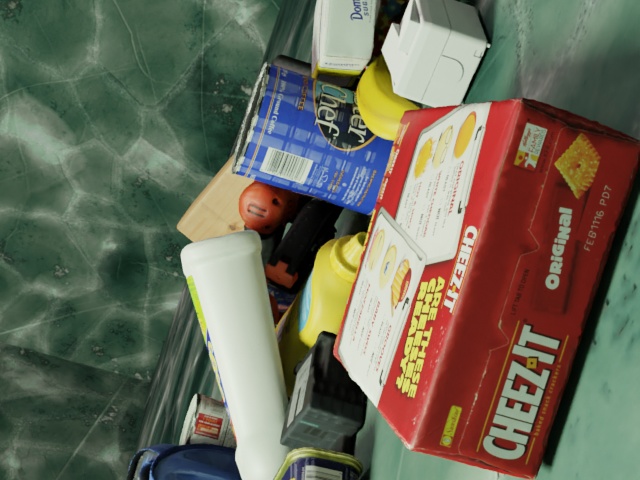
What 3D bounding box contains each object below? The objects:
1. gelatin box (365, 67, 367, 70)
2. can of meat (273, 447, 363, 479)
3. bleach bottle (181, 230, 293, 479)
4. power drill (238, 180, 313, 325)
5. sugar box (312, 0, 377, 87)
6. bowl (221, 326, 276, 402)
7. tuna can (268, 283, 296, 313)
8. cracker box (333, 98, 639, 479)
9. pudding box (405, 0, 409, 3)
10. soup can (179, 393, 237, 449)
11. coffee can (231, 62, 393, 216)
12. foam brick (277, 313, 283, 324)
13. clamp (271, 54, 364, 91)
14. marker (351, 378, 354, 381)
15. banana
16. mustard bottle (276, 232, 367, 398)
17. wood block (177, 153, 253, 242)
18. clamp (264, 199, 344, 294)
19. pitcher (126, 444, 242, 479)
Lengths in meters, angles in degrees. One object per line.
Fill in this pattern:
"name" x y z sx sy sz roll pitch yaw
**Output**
"gelatin box" 0.071 -0.208 1.095 0.089 0.030 0.073 -97 27 -67
"can of meat" -0.009 0.211 0.760 0.102 0.057 0.084 116 164 -45
"bleach bottle" -0.058 0.123 0.904 0.103 0.068 0.251 143 114 -79
"power drill" -0.051 0.005 1.075 0.184 0.057 0.188 -43 -29 -65
"sugar box" 0.021 -0.190 0.927 0.176 0.048 0.093 -159 73 -84
"bowl" -0.067 0.159 1.173 0.162 0.055 0.162 -164 91 -80
"tuna can" -0.049 0.040 1.185 0.086 0.086 0.034 -87 17 -54
"cracker box" 0.076 0.015 0.571 0.214 0.072 0.164 -149 76 -79
"pudding box" 0.097 -0.248 0.878 0.090 0.039 0.113 4 -78 -67
"soup can" -0.083 0.197 1.060 0.068 0.102 0.068 -164 91 -80
"coffee can" 0.004 -0.086 0.937 0.103 0.140 0.103 -164 91 -81
"foam brick" -0.047 0.053 1.247 0.078 0.053 0.051 -85 16 -48
"clamp" 0.030 -0.170 1.134 0.172 0.120 0.039 -130 29 -54
"marker" 0.050 0.063 0.786 0.020 0.020 0.121 -84 14 -47
"banana" 0.064 -0.122 0.885 0.198 0.069 0.037 -93 9 -61
"mustard bottle" 0.007 0.055 0.923 0.192 0.058 0.096 118 171 -49
"wood block" -0.062 -0.070 1.214 0.206 0.091 0.090 -45 9 32
"clamp" -0.007 0.001 1.023 0.209 0.036 0.165 -54 -14 -55
"pitcher" -0.124 0.317 0.992 0.149 0.145 0.243 -111 36 -70
